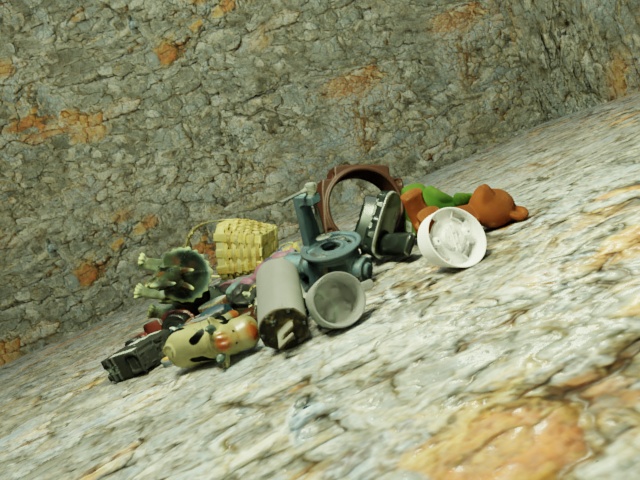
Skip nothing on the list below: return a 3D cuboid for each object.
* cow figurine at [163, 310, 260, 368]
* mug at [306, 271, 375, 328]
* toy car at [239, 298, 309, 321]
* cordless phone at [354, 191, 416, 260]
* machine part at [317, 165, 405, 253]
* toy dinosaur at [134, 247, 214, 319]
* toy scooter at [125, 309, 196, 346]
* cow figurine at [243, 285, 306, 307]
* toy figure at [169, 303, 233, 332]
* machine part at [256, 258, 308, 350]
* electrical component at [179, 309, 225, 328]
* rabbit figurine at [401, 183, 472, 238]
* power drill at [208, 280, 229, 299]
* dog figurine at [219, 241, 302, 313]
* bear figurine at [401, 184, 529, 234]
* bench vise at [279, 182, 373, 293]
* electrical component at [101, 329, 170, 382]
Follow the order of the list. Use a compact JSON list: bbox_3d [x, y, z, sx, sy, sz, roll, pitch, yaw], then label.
[{"bbox_3d":[-0.184,0.169,0.910,0.195,0.085,0.127,-18,2,28],"label":"cow figurine"},{"bbox_3d":[0.025,0.089,0.825,0.109,0.081,0.107,-30,-2,-19],"label":"mug"},{"bbox_3d":[-0.105,0.143,0.994,0.202,0.053,0.089,-16,12,47],"label":"toy car"},{"bbox_3d":[0.150,-0.032,1.103,0.089,0.146,0.184,19,-5,-18],"label":"cordless phone"},{"bbox_3d":[0.095,-0.071,1.243,0.201,0.201,0.087,-2,-7,-12],"label":"machine part"},{"bbox_3d":[-0.346,0.136,1.358,0.192,0.131,0.404,5,-27,7],"label":"toy dinosaur"},{"bbox_3d":[-0.373,0.216,1.303,0.184,0.075,0.135,-26,0,6],"label":"toy scooter"},{"bbox_3d":[-0.103,0.108,1.083,0.167,0.098,0.068,-18,14,46],"label":"cow figurine"},{"bbox_3d":[-0.264,0.188,1.183,0.154,0.064,0.058,-27,42,13],"label":"toy figure"},{"bbox_3d":[-0.064,0.098,0.865,0.079,0.079,0.243,-23,26,3],"label":"machine part"},{"bbox_3d":[-0.243,0.180,1.052,0.119,0.047,0.075,-17,3,16],"label":"electrical component"},{"bbox_3d":[0.273,-0.069,1.139,0.170,0.121,0.159,-9,5,-7],"label":"rabbit figurine"},{"bbox_3d":[-0.200,0.125,1.414,0.207,0.086,0.232,-25,3,27],"label":"power drill"},{"bbox_3d":[-0.120,0.095,1.244,0.219,0.108,0.191,-25,5,14],"label":"dog figurine"},{"bbox_3d":[0.270,-0.056,0.992,0.196,0.131,0.120,-27,34,4],"label":"bear figurine"},{"bbox_3d":[-0.009,0.002,1.045,0.224,0.240,0.129,10,34,45],"label":"bench vise"},{"bbox_3d":[-0.372,0.240,1.138,0.115,0.058,0.134,-18,7,29],"label":"electrical component"}]
